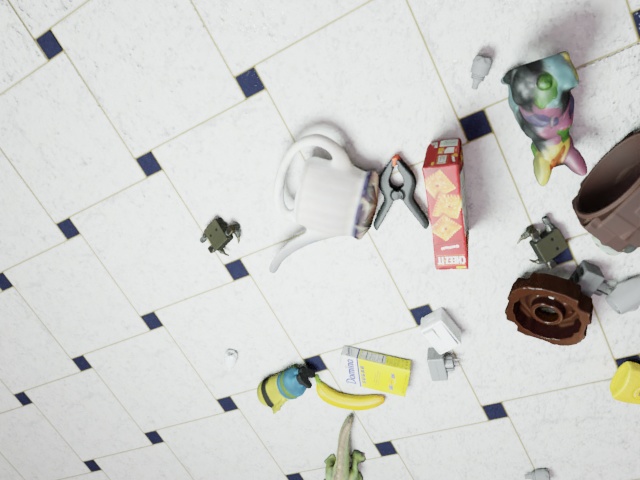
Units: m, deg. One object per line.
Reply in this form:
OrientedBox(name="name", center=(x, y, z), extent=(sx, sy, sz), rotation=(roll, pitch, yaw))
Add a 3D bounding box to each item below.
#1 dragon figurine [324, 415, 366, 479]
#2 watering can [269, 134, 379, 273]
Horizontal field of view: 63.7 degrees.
OrientedBox(name="dragon figurine", center=(0.037, 0.698, 1.401), extent=(0.122, 0.247, 0.402), rotation=(8, 120, 15))
OrientedBox(name="watering can", center=(0.003, -0.056, 1.116), extent=(0.224, 0.106, 0.341), rotation=(15, 117, 6))
